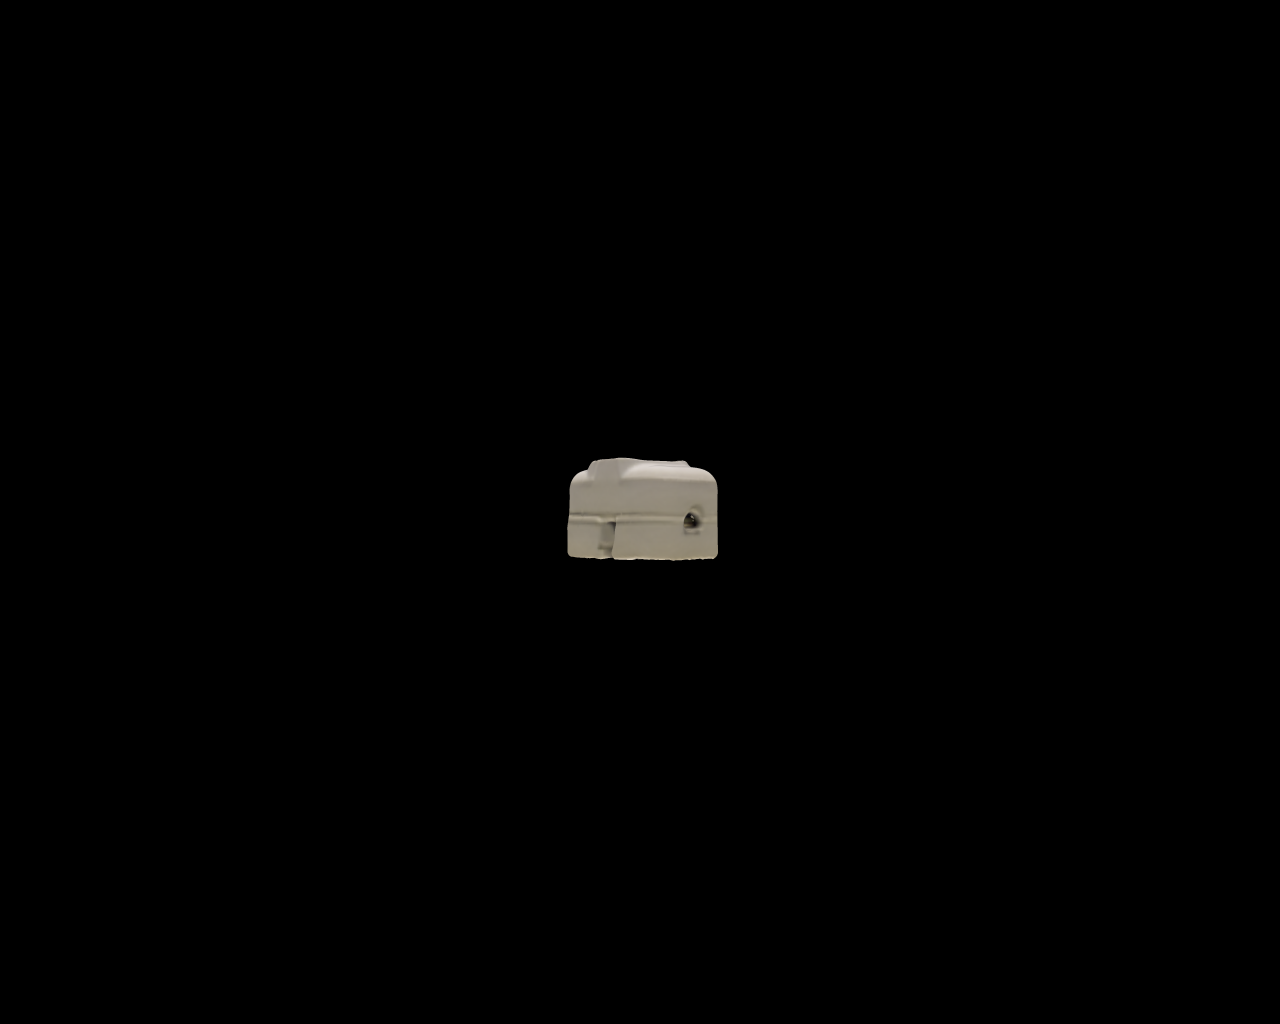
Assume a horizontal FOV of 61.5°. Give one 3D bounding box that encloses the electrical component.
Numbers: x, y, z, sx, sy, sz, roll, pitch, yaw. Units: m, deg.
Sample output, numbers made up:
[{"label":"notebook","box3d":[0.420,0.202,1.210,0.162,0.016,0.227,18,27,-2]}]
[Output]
[{"label":"electrical component","box3d":[0.001,-0.003,0.650,0.054,0.059,0.095,0,0,-39]}]
